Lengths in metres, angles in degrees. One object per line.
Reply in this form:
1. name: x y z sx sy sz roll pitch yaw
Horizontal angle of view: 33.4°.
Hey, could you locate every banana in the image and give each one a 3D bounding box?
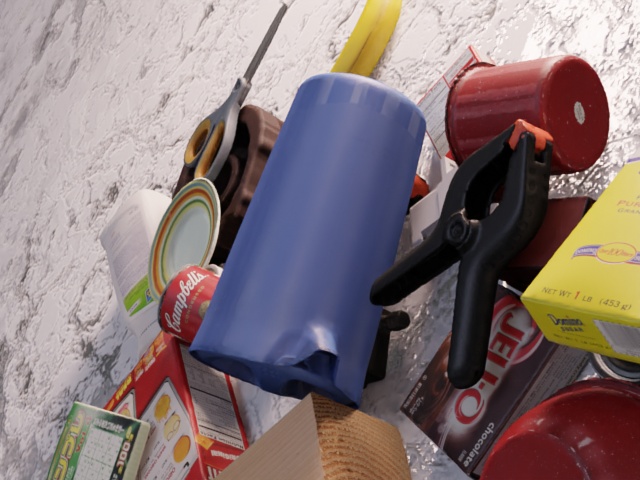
1. banana: 0.034 -0.175 1.040 0.198 0.037 0.070 -62 11 -2

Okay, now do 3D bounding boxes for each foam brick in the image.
1. foam brick: 0.157 0.006 0.701 0.078 0.053 0.051 -5 63 55

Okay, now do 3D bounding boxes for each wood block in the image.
1. wood block: -0.032 0.216 0.782 0.206 0.090 0.091 -45 35 27

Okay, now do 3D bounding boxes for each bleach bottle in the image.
1. bleach bottle: -0.180 0.057 1.146 0.103 0.068 0.251 -48 36 23

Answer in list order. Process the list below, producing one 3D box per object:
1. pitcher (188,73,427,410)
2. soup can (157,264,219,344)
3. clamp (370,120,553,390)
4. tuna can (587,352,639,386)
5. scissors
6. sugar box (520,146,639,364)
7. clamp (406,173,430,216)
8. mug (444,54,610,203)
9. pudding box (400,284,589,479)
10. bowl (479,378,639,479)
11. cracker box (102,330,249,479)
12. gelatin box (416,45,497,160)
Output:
1. pitcher: -0.005 0.001 0.828 0.149 0.145 0.242 11 72 24
2. soup can: -0.084 0.070 0.950 0.102 0.068 0.068 22 84 26
3. clamp: 0.103 0.008 0.691 0.172 0.039 0.120 -59 44 22
4. tuna can: 0.198 0.053 0.623 0.086 0.033 0.086 -35 40 37
5. scissors: -0.093 -0.150 1.108 0.096 0.016 0.201 7 74 58
6. sugar box: 0.201 -0.011 0.600 0.176 0.048 0.093 -51 30 -19
7. clamp: 0.011 -0.024 0.950 0.210 0.036 0.164 -2 65 52
8. mug: 0.143 -0.075 0.745 0.082 0.093 0.117 -2 50 49
9. pudding box: 0.115 0.093 0.708 0.113 0.039 0.090 -59 32 5
10. bowl: 0.135 0.153 0.587 0.162 0.055 0.162 -26 58 51
11. cracker box: -0.138 0.206 0.961 0.164 0.072 0.214 -52 34 21
12. gelatin box: 0.120 -0.105 0.862 0.073 0.030 0.089 -49 34 24
